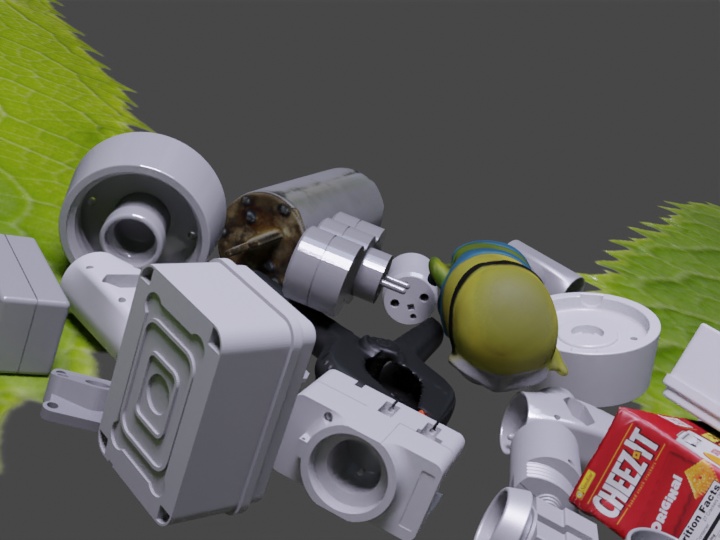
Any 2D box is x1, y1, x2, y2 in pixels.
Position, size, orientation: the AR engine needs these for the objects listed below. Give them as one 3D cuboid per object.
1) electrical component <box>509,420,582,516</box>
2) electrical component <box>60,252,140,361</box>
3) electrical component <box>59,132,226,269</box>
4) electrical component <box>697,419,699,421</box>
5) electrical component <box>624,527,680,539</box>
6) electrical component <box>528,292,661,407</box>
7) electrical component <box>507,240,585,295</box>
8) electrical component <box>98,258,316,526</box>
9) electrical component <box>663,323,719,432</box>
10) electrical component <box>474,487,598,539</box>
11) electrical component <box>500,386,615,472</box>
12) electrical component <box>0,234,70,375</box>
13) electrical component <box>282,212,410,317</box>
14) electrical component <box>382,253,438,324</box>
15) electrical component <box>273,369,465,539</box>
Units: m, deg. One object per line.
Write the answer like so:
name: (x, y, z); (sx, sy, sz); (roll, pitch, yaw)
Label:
electrical component: (0.111, 0.127, 0.645); (0.043, 0.043, 0.081); (22, 19, 1)
electrical component: (-0.133, 0.026, 0.665); (0.079, 0.043, 0.077); (1, 28, -45)
electrical component: (-0.146, -0.030, 0.713); (0.108, 0.108, 0.060); (18, 26, -8)
electrical component: (0.323, 0.150, 0.775); (0.089, 0.061, 0.150); (6, 24, -38)
electrical component: (0.140, 0.164, 0.524); (0.043, 0.077, 0.079); (30, 21, 25)
electrical component: (0.176, 0.067, 0.834); (0.108, 0.060, 0.108); (-2, 23, 1)
electrical component: (0.159, 0.009, 1.012); (0.077, 0.044, 0.079); (33, 22, 31)
electrical component: (-0.077, 0.058, 0.529); (0.057, 0.113, 0.078); (-2, 30, -43)
electrical component: (0.271, 0.092, 0.697); (0.109, 0.056, 0.109); (25, 8, -43)
electrical component: (0.093, 0.147, 0.572); (0.055, 0.048, 0.066); (29, 19, -1)
electrical component: (0.135, 0.105, 0.730); (0.077, 0.043, 0.079); (17, 19, -12)
electrical component: (-0.214, 0.016, 0.600); (0.076, 0.047, 0.083); (7, 23, -35)
electrical component: (0.000, 0.000, 0.759); (0.074, 0.052, 0.138); (22, 13, 7)
electrical component: (0.041, 0.015, 0.871); (0.045, 0.045, 0.055); (20, 19, -3)
electrical component: (0.003, 0.101, 0.591); (0.089, 0.050, 0.056); (26, 20, 14)
